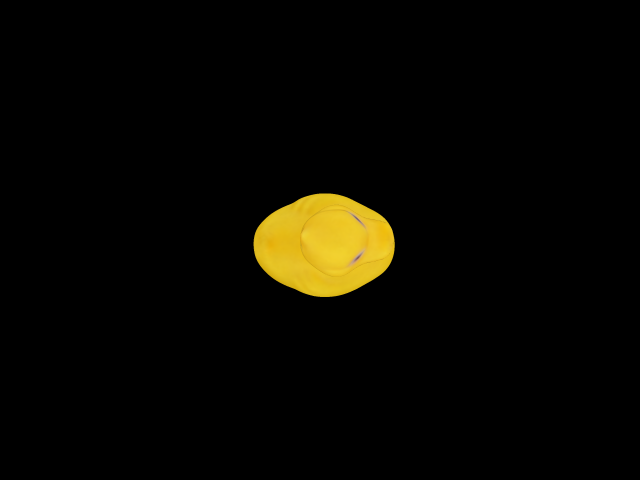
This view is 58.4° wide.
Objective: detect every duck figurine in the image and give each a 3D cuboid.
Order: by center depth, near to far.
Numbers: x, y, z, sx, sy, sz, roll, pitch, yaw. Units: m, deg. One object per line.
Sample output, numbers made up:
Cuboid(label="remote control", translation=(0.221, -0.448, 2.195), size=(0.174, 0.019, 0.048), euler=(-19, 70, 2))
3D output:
Cuboid(label="duck figurine", translation=(0.004, 0.001, 0.400), size=(0.104, 0.086, 0.077), euler=(0, 85, 0))
